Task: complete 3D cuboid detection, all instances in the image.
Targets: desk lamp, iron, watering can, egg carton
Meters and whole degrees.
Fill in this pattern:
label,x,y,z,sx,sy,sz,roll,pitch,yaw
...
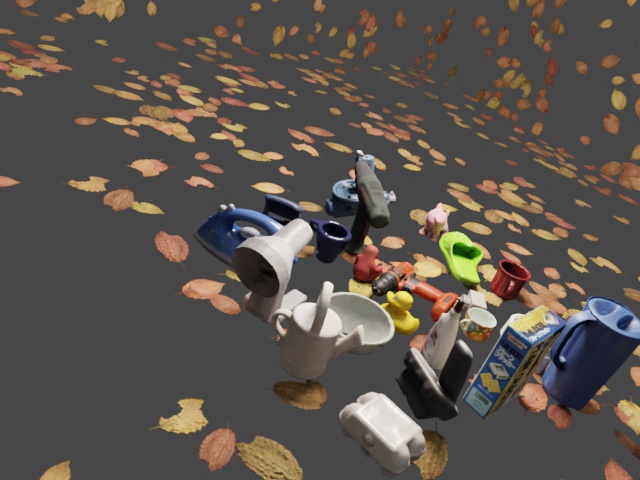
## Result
label,x,y,z,sx,sy,sz,roll,pitch,yaw
desk lamp,-0.094,0.065,1.189,0.117,0.213,0.204,30,31,18
iron,-0.172,-0.015,1.346,0.258,0.141,0.119,24,30,7
watering can,-0.001,0.167,1.098,0.173,0.194,0.100,8,32,-19
egg carton,0.108,0.339,1.006,0.150,0.069,0.107,38,34,28

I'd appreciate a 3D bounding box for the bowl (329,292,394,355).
label,x,y,z,sx,sy,sz,roll,pitch,yaw
bowl,0.070,0.190,1.222,0.167,0.075,0.167,15,30,-9

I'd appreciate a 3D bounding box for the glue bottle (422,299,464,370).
label,x,y,z,sx,sy,sz,roll,pitch,yaw
glue bottle,0.270,0.195,1.234,0.037,0.173,0.078,12,31,-13

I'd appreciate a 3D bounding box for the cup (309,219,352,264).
label,x,y,z,sx,sy,sz,roll,pitch,yaw
cup,0.014,0.005,1.470,0.117,0.095,0.092,30,31,17

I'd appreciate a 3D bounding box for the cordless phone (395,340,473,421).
label,x,y,z,sx,sy,sz,roll,pitch,yaw
cordless phone,0.234,0.247,1.115,0.094,0.185,0.147,1,35,-29

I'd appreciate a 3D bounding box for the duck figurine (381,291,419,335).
label,x,y,z,sx,sy,sz,roll,pitch,yaw
duck figurine,0.188,0.162,1.326,0.104,0.086,0.078,33,32,21

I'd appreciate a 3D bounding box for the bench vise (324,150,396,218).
label,x,y,z,sx,sy,sz,roll,pitch,yaw
bench vise,0.130,-0.161,1.687,0.208,0.220,0.121,-6,39,-38

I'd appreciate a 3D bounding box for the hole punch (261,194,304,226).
label,x,y,z,sx,sy,sz,roll,pitch,yaw
hole punch,-0.101,-0.088,1.558,0.108,0.091,0.101,22,30,4

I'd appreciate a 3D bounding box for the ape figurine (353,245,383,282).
label,x,y,z,sx,sy,sz,roll,pitch,yaw
ape figurine,0.123,0.055,1.457,0.076,0.092,0.077,-14,44,-44

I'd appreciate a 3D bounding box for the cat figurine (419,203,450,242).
label,x,y,z,sx,sy,sz,roll,pitch,yaw
cat figurine,0.363,-0.060,1.761,0.067,0.118,0.128,36,33,26

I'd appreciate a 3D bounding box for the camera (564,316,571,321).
label,x,y,z,sx,sy,sz,roll,pitch,yaw
camera,0.664,0.249,1.452,0.143,0.101,0.137,28,31,15

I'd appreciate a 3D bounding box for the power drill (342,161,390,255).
label,x,y,z,sx,sy,sz,roll,pitch,yaw
power drill,0.112,-0.077,1.549,0.076,0.208,0.229,5,33,-23
